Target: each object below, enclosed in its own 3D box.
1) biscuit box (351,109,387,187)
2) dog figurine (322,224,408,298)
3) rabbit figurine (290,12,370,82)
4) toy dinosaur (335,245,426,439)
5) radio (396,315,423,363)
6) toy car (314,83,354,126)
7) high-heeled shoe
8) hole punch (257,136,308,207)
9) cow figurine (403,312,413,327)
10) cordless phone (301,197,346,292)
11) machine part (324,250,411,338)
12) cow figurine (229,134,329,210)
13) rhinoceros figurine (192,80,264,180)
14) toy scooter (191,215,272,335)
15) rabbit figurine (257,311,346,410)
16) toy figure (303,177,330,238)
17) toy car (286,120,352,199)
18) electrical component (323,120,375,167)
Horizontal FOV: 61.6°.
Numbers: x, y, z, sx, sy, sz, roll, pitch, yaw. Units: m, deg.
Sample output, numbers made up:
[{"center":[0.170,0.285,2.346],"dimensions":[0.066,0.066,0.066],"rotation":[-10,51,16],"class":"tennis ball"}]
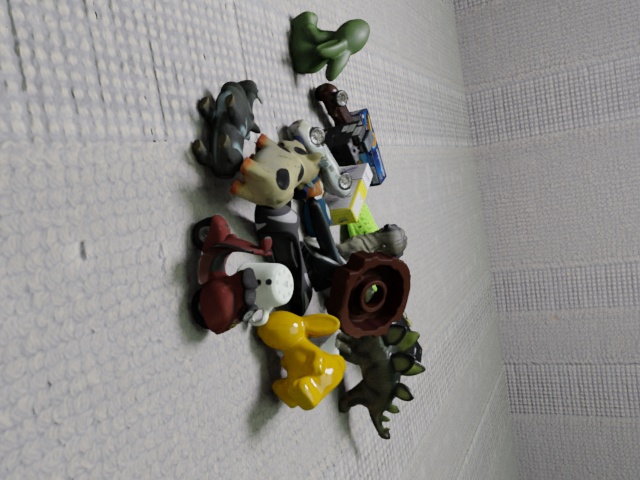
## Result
[{"center":[0.119,-0.242,1.433],"dimensions":[0.063,0.059,0.202],"rotation":[-53,130,-53],"class":"biscuit box"},{"center":[0.098,0.056,1.183],"dimensions":[0.121,0.191,0.172],"rotation":[3,82,-62],"class":"dog figurine"},{"center":[0.023,-0.432,1.175],"dimensions":[0.121,0.170,0.159],"rotation":[55,38,-41],"class":"rabbit figurine"},{"center":[0.120,0.240,1.176],"dimensions":[0.105,0.199,0.470],"rotation":[-43,123,-61],"class":"toy dinosaur"},{"center":[0.161,0.251,1.319],"dimensions":[0.229,0.131,0.073],"rotation":[56,37,-41],"class":"radio"},{"center":[0.052,-0.289,1.291],"dimensions":[0.053,0.089,0.201],"rotation":[-47,135,-14],"class":"toy car"},{"center":[-0.071,0.039,0.970],"dimensions":[0.248,0.086,0.145],"rotation":[58,30,-54],"class":"high-heeled shoe"},{"center":[-0.056,-0.137,1.050],"dimensions":[0.115,0.092,0.142],"rotation":[10,72,-65],"class":"hole punch"},{"center":[0.212,0.256,1.455],"dimensions":[0.068,0.098,0.167],"rotation":[-67,140,-54],"class":"cow figurine"},{"center":[-0.002,-0.004,1.072],"dimensions":[0.147,0.089,0.184],"rotation":[-126,-162,-71],"class":"cordless phone"},{"center":[0.094,0.103,1.030],"dimensions":[0.179,0.056,0.179],"rotation":[-11,112,-29],"class":"machine part"},{"center":[-0.061,-0.116,0.905],"dimensions":[0.127,0.085,0.195],"rotation":[31,32,-7],"class":"cow figurine"},{"center":[-0.145,-0.195,0.905],"dimensions":[0.112,0.073,0.190],"rotation":[42,48,-50],"class":"rhinoceros figurine"},{"center":[-0.129,0.050,0.813],"dimensions":[0.075,0.135,0.183],"rotation":[5,80,-64],"class":"toy scooter"},{"center":[-0.034,0.194,0.959],"dimensions":[0.162,0.122,0.173],"rotation":[-39,91,-18],"class":"rabbit figurine"},{"center":[-0.014,-0.083,1.146],"dimensions":[0.058,0.064,0.154],"rotation":[-18,105,-37],"class":"toy figure"},{"center":[0.002,-0.168,1.149],"dimensions":[0.056,0.074,0.201],"rotation":[-42,116,-17],"class":"toy car"},{"center":[0.053,-0.215,1.222],"dimensions":[0.058,0.134,0.115],"rotation":[62,36,-33],"class":"electrical component"}]
